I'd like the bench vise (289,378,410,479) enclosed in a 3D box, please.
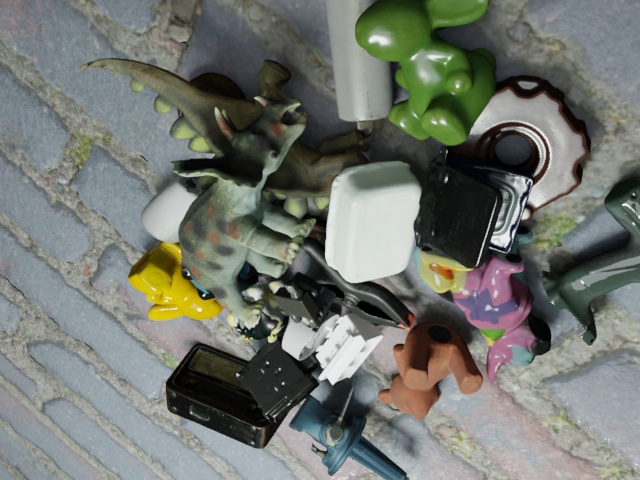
[{"bbox_3d":[0.062,0.366,0.952,0.241,0.129,0.223,34,150,6],"label":"bench vise"}]

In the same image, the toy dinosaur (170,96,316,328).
[{"bbox_3d":[-0.127,-0.003,0.732,0.192,0.131,0.404,33,133,-2],"label":"toy dinosaur"}]

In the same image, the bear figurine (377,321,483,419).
[{"bbox_3d":[0.162,0.227,0.844,0.120,0.132,0.195,9,123,-5],"label":"bear figurine"}]

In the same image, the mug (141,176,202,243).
[{"bbox_3d":[-0.234,-0.051,0.911,0.109,0.081,0.107,38,120,-8],"label":"mug"}]

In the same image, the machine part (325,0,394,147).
[{"bbox_3d":[0.052,-0.240,0.677,0.079,0.079,0.242,2,117,23],"label":"machine part"}]

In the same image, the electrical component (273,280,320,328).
[{"bbox_3d":[-0.036,0.091,0.781,0.063,0.021,0.093,7,139,40],"label":"electrical component"}]

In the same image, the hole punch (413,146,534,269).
[{"bbox_3d":[0.187,-0.041,0.660,0.116,0.092,0.142,38,134,41],"label":"hole punch"}]

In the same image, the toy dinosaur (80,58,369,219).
[{"bbox_3d":[-0.096,-0.138,0.744,0.471,0.105,0.198,36,123,-13],"label":"toy dinosaur"}]

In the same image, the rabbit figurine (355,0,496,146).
[{"bbox_3d":[0.124,-0.212,0.609,0.170,0.121,0.159,37,98,-25],"label":"rabbit figurine"}]

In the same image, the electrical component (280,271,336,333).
[{"bbox_3d":[-0.018,0.087,0.825,0.075,0.048,0.119,27,146,12],"label":"electrical component"}]

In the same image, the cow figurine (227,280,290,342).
[{"bbox_3d":[-0.107,0.140,0.937,0.167,0.068,0.098,-43,62,52],"label":"cow figurine"}]

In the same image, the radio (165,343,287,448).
[{"bbox_3d":[-0.177,0.300,1.042,0.230,0.131,0.073,16,124,16],"label":"radio"}]

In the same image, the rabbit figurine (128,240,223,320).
[{"bbox_3d":[-0.262,0.094,0.984,0.173,0.122,0.162,37,131,-21],"label":"rabbit figurine"}]

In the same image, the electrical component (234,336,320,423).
[{"bbox_3d":[-0.069,0.240,0.964,0.134,0.058,0.115,-44,69,-3],"label":"electrical component"}]

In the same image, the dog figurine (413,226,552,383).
[{"bbox_3d":[0.229,0.093,0.762,0.192,0.108,0.219,5,121,21],"label":"dog figurine"}]

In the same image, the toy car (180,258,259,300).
[{"bbox_3d":[-0.175,0.030,0.903,0.109,0.103,0.161,-20,150,6],"label":"toy car"}]

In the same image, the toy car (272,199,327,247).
[{"bbox_3d":[-0.002,-0.003,0.847,0.202,0.053,0.089,17,126,14],"label":"toy car"}]

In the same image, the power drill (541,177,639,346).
[{"bbox_3d":[0.407,0.050,0.671,0.232,0.086,0.207,46,128,-3],"label":"power drill"}]

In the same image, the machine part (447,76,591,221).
[{"bbox_3d":[0.242,-0.111,0.674,0.180,0.056,0.179,11,120,19],"label":"machine part"}]
